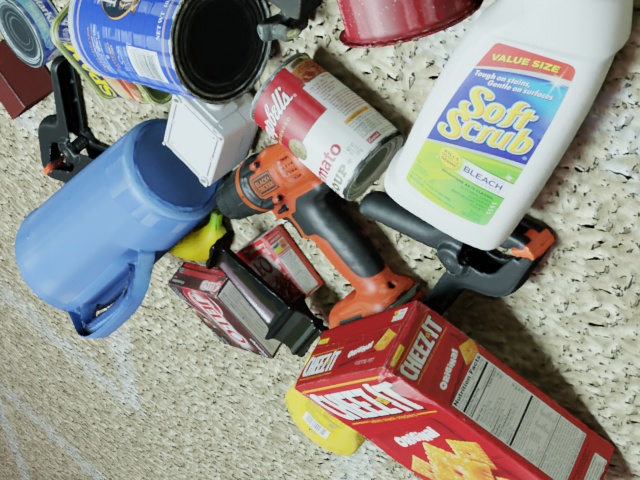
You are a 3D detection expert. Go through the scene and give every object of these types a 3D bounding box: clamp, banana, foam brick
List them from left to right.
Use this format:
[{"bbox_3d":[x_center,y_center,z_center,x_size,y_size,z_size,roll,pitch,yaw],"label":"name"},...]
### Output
[{"bbox_3d":[-0.341,-0.185,1.199,0.078,0.051,0.053,57,149,-11],"label":"foam brick"},{"bbox_3d":[-0.265,-0.102,1.205,0.164,0.036,0.210,51,149,-3],"label":"clamp"},{"bbox_3d":[-0.154,-0.014,1.157,0.198,0.037,0.069,11,113,47],"label":"banana"},{"bbox_3d":[0.101,0.001,0.818,0.120,0.039,0.172,52,146,-11],"label":"clamp"}]

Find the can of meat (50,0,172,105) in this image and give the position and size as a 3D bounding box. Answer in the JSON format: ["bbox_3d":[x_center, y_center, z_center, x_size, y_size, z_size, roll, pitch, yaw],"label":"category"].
[{"bbox_3d":[-0.182,-0.172,0.976,0.084,0.057,0.102,15,153,41],"label":"can of meat"}]

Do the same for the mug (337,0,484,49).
[{"bbox_3d":[0.056,-0.174,0.646,0.117,0.093,0.081,-8,117,22],"label":"mug"}]

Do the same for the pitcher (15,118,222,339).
[{"bbox_3d":[-0.201,-0.014,1.080,0.149,0.144,0.243,47,137,-9],"label":"pitcher"}]

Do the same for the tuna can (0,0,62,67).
[{"bbox_3d":[-0.305,-0.226,1.123,0.086,0.033,0.086,34,147,27],"label":"tuna can"}]

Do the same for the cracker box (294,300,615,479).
[{"bbox_3d":[0.106,0.149,0.885,0.213,0.072,0.164,36,154,-14],"label":"cracker box"}]

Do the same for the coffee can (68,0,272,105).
[{"bbox_3d":[-0.122,-0.172,0.864,0.141,0.102,0.103,20,138,42],"label":"coffee can"}]

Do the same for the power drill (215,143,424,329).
[{"bbox_3d":[-0.006,0.001,0.944,0.187,0.057,0.185,54,151,-6],"label":"power drill"}]

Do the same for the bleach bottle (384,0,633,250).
[{"bbox_3d":[0.117,-0.099,0.657,0.102,0.068,0.251,33,145,11],"label":"bleach bottle"}]

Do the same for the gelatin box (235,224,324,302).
[{"bbox_3d":[-0.046,0.030,1.058,0.073,0.030,0.089,54,150,-6],"label":"gelatin box"}]

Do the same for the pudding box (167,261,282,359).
[{"bbox_3d":[-0.099,0.075,1.147,0.090,0.039,0.113,11,150,48],"label":"pudding box"}]

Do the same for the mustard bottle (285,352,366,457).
[{"bbox_3d":[0.026,0.147,1.063,0.096,0.058,0.192,42,150,10],"label":"mustard bottle"}]

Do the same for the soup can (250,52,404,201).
[{"bbox_3d":[0.005,-0.087,0.821,0.102,0.068,0.069,42,149,14],"label":"soup can"}]
